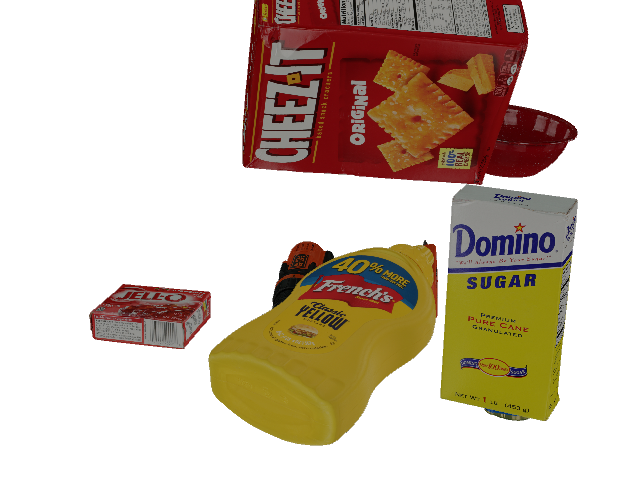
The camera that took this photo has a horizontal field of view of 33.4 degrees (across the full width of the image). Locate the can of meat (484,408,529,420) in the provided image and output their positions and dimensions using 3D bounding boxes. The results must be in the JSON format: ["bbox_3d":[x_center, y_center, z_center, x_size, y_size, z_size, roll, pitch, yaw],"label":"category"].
[{"bbox_3d":[0.220,0.146,1.194,0.058,0.084,0.102,7,12,25],"label":"can of meat"}]

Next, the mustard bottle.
[{"bbox_3d":[0.021,0.053,0.699,0.096,0.058,0.191,17,36,31],"label":"mustard bottle"}]

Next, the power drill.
[{"bbox_3d":[0.040,0.054,1.224,0.188,0.057,0.184,0,28,8],"label":"power drill"}]

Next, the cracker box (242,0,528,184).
[{"bbox_3d":[0.047,-0.127,0.882,0.213,0.072,0.164,3,-39,-6],"label":"cracker box"}]

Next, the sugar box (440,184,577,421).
[{"bbox_3d":[0.148,0.049,0.850,0.093,0.176,0.048,9,23,23],"label":"sugar box"}]

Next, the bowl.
[{"bbox_3d":[0.216,-0.115,1.252,0.162,0.055,0.162,5,23,-2],"label":"bowl"}]

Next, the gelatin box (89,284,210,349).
[{"bbox_3d":[-0.152,0.066,0.959,0.089,0.030,0.073,5,19,13],"label":"gelatin box"}]
